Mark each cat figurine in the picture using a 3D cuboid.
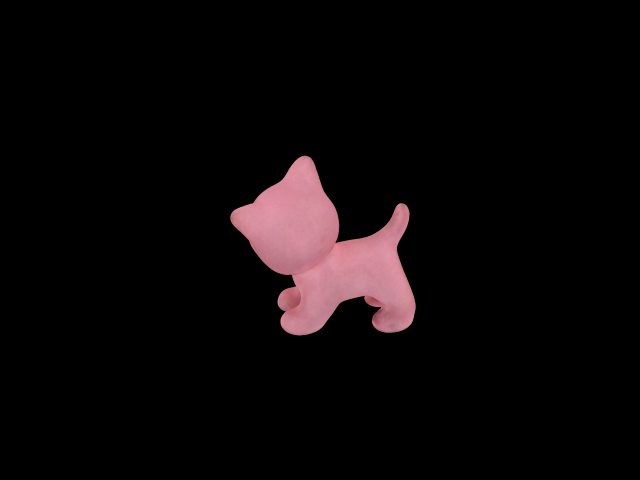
[{"bbox_3d":[0.004,0.001,0.400,0.128,0.118,0.067,-2,18,-7],"label":"cat figurine"}]
